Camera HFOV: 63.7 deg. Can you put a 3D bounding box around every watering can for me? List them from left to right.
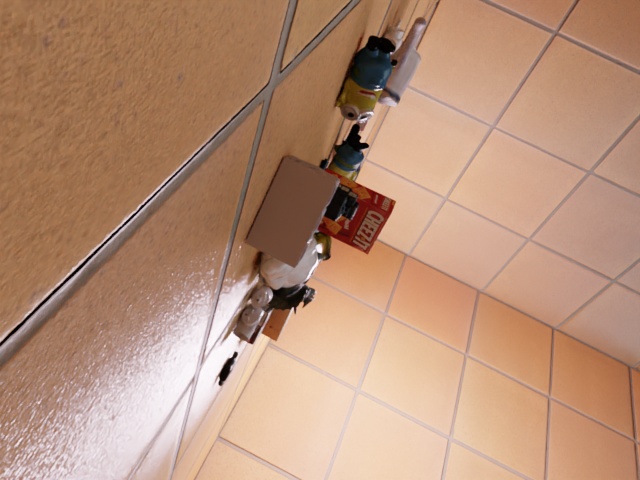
[{"bbox_3d":[0.219,-0.490,1.438,0.223,0.104,0.349,-63,179,8],"label":"watering can"}]

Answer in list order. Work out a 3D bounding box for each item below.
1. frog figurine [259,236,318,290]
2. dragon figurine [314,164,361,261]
[{"bbox_3d":[-0.061,0.040,1.055,0.138,0.122,0.160,-44,-172,-2],"label":"frog figurine"},{"bbox_3d":[0.005,-0.082,1.621,0.409,0.121,0.245,-60,-162,3],"label":"dragon figurine"}]
